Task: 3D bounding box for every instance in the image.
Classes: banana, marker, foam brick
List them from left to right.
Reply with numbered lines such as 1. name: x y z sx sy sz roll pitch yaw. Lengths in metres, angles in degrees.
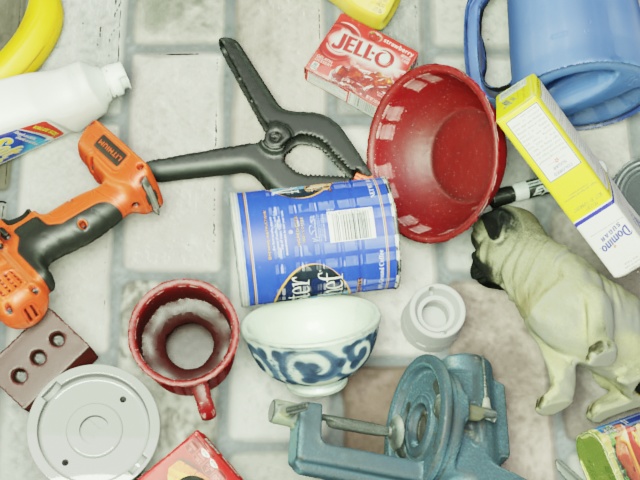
1. banana: -0.303 -0.176 1.032 0.070 0.037 0.197 22 70 23
2. foam brick: -0.241 0.107 0.930 0.053 0.051 0.078 41 75 10
3. marker: 0.214 -0.052 1.017 0.121 0.020 0.020 -15 73 -7

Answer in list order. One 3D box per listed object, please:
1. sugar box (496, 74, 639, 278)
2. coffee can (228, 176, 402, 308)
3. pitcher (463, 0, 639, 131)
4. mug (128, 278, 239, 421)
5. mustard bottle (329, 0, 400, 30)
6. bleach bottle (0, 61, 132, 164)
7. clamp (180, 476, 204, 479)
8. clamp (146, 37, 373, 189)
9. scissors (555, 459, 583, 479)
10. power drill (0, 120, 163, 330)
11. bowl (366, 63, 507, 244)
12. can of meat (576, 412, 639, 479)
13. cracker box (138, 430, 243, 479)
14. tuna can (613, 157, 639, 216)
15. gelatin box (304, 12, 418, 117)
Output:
1. sugar box: 0.219 -0.056 0.924 0.048 0.093 0.176 -33 102 20
2. coffee can: -0.006 0.001 0.947 0.140 0.103 0.103 -7 72 -5
3. pitcher: 0.229 -0.235 1.027 0.149 0.145 0.243 8 66 -25
4. mug: -0.111 0.099 0.921 0.093 0.081 0.117 -19 73 -9
5. mustard bottle: -0.003 -0.289 1.066 0.191 0.058 0.096 25 78 6
6. bleach bottle: -0.295 -0.109 0.971 0.250 0.102 0.068 -23 75 -8
7. clamp: -0.048 0.264 0.817 0.171 0.039 0.120 20 78 1
8. clamp: -0.043 -0.101 1.014 0.210 0.036 0.164 18 72 6
9. scissors: 0.267 0.281 0.908 0.202 0.016 0.096 32 68 8
10. power drill: -0.250 -0.026 0.957 0.187 0.057 0.185 -40 57 -17
11. bowl: 0.116 -0.078 0.973 0.055 0.162 0.162 -2 67 -42
12. can of meat: 0.276 0.197 0.908 0.083 0.057 0.102 -15 72 -18
13. cracker box: -0.128 0.285 0.864 0.213 0.072 0.164 -39 79 -14
14. tuna can: 0.312 -0.035 1.007 0.086 0.034 0.086 1 72 -2
15. gelatin box: 0.040 -0.171 1.043 0.089 0.030 0.073 30 73 7
